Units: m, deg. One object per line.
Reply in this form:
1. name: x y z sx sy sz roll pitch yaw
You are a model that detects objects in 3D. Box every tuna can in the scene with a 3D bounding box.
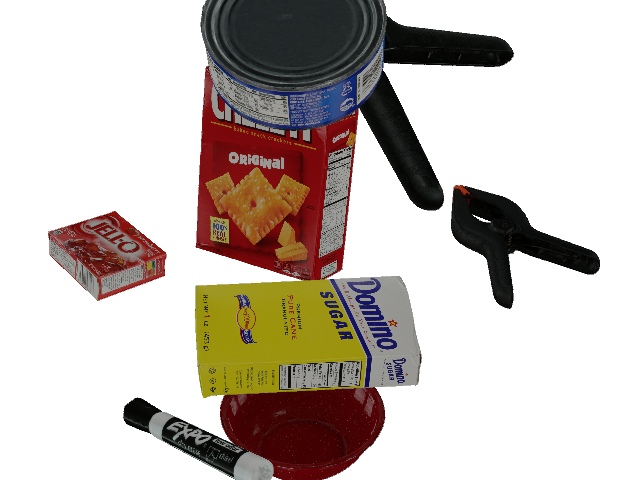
1. tuna can: -0.012 -0.094 0.503 0.086 0.086 0.034 0 -32 2

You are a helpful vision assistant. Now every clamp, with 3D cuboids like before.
1. clamp: 0.031 -0.124 0.760 0.210 0.164 0.036 27 -30 -11
2. clamp: 0.196 -0.003 1.075 0.120 0.039 0.171 -9 43 -21

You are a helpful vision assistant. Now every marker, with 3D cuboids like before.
1. marker: -0.078 0.122 0.653 0.121 0.020 0.020 16 10 38

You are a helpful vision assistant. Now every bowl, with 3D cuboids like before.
1. bowl: -0.017 0.186 1.054 0.162 0.055 0.162 0 32 0

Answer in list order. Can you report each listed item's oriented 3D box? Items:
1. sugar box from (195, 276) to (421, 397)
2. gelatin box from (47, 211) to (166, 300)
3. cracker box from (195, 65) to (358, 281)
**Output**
1. sugar box: -0.012 0.076 0.868 0.176 0.048 0.093 -5 43 -4
2. gelatin box: -0.196 0.012 0.980 0.073 0.030 0.089 -21 42 -37
3. cracker box: -0.051 -0.076 1.169 0.164 0.214 0.072 17 24 28
